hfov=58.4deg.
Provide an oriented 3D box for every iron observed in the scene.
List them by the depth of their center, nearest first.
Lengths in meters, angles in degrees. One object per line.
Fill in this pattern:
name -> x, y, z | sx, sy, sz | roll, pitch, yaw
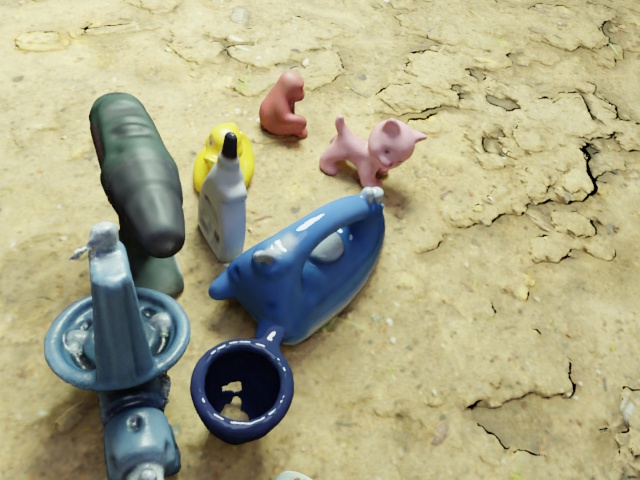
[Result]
iron -> 0.006, 0.002, 0.643 | 0.118, 0.141, 0.259 | 42, 55, 18

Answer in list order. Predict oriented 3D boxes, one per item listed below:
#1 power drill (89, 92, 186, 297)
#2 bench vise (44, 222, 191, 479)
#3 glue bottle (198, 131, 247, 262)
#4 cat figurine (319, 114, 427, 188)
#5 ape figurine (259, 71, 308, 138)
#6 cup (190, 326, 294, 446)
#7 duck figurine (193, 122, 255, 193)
power drill -> -0.178, -0.027, 0.573 | 0.076, 0.208, 0.229 | -13, 58, -23
bench vise -> -0.150, 0.099, 0.476 | 0.122, 0.220, 0.207 | -27, 64, -30
glue bottle -> -0.105, -0.052, 0.635 | 0.037, 0.173, 0.078 | -19, 60, -26
cat figurine -> 0.073, -0.132, 0.780 | 0.127, 0.118, 0.067 | 22, 51, 3
ape figurine -> -0.046, -0.197, 0.815 | 0.076, 0.092, 0.078 | 8, 52, -8
cup -> -0.071, 0.143, 0.544 | 0.091, 0.095, 0.118 | 27, 51, 6
duck figurine -> -0.120, -0.113, 0.734 | 0.077, 0.086, 0.105 | 24, 51, 4
